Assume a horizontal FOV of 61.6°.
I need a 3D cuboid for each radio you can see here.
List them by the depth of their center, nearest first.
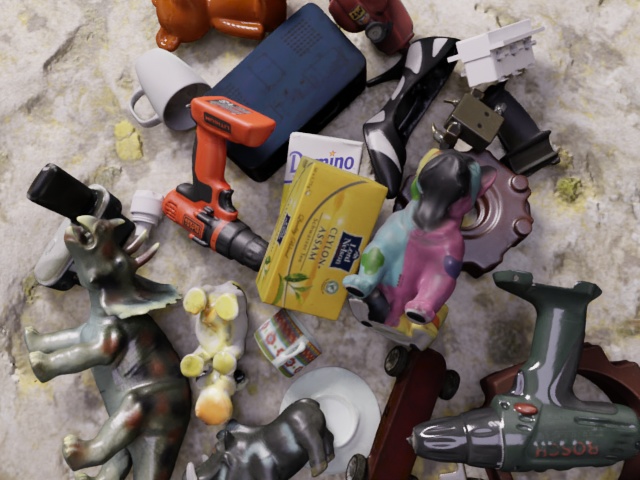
[{"bbox_3d":[-0.050,-0.197,0.738,0.229,0.073,0.131,-44,79,-2],"label":"radio"}]

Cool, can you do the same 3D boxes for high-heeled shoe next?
[{"bbox_3d":[0.133,-0.166,0.707,0.145,0.086,0.249,-15,57,19],"label":"high-heeled shoe"}]

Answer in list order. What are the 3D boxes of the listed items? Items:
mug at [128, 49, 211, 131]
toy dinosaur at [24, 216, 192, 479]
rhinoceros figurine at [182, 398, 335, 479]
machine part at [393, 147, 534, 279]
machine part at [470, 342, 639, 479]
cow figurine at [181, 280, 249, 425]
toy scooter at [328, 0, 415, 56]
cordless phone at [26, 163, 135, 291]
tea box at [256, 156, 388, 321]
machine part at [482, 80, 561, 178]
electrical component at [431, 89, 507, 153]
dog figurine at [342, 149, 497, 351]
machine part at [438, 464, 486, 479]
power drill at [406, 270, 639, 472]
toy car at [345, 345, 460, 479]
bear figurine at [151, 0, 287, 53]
[{"bbox_3d":[-0.220,-0.209,0.756,0.109,0.080,0.107,-38,67,-2],"label":"mug"},{"bbox_3d":[-0.224,0.174,0.647,0.192,0.131,0.404,-21,90,-26],"label":"toy dinosaur"},{"bbox_3d":[-0.073,0.258,0.631,0.190,0.073,0.112,-31,78,5],"label":"rhinoceros figurine"},{"bbox_3d":[0.187,-0.038,0.706,0.179,0.056,0.179,-1,77,4],"label":"machine part"},{"bbox_3d":[0.290,0.235,0.625,0.201,0.087,0.201,-20,79,-1],"label":"machine part"},{"bbox_3d":[-0.124,0.137,0.670,0.068,0.098,0.167,3,94,8],"label":"cow figurine"},{"bbox_3d":[0.074,-0.306,0.732,0.075,0.184,0.135,-32,101,29],"label":"toy scooter"},{"bbox_3d":[-0.318,-0.012,0.658,0.089,0.184,0.146,29,80,4],"label":"cordless phone"},{"bbox_3d":[-0.001,-0.002,0.627,0.098,0.068,0.169,16,101,-18],"label":"tea box"},{"bbox_3d":[0.263,-0.150,0.736,0.084,0.039,0.139,-27,79,1],"label":"machine part"},{"bbox_3d":[0.191,-0.153,0.696,0.078,0.045,0.102,31,62,-4],"label":"electrical component"},{"bbox_3d":[0.125,0.000,0.625,0.109,0.191,0.219,23,69,21],"label":"dog figurine"},{"bbox_3d":[0.172,0.364,0.604,0.079,0.079,0.243,-8,78,1],"label":"machine part"},{"bbox_3d":[0.216,0.137,0.567,0.232,0.086,0.207,7,74,3],"label":"power drill"},{"bbox_3d":[0.098,0.226,0.652,0.089,0.053,0.202,24,81,-13],"label":"toy car"},{"bbox_3d":[-0.147,-0.344,0.755,0.196,0.132,0.120,-5,74,-4],"label":"bear figurine"}]
